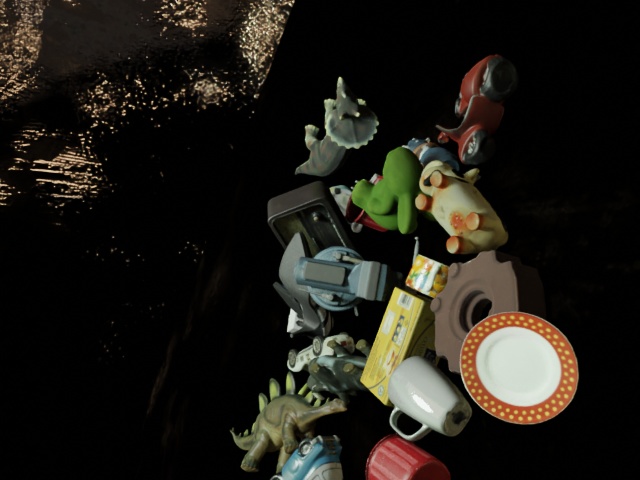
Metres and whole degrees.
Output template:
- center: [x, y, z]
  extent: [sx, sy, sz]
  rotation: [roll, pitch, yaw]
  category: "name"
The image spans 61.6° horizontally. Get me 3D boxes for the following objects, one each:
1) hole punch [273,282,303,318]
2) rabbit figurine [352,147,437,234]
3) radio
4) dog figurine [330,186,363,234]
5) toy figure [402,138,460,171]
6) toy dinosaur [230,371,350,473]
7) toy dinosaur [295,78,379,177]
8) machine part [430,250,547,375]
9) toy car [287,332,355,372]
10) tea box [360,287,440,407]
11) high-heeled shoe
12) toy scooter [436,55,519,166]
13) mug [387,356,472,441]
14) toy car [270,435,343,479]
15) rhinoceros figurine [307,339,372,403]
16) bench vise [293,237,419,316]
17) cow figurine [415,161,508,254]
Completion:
- center: [-0.028, 0.126, 1.222]
  extent: [0.092, 0.142, 0.116]
  rotation: [-39, 39, -13]
  category: "hole punch"
- center: [0.137, -0.084, 0.950]
  extent: [0.170, 0.121, 0.159]
  rotation: [93, 152, -65]
  category: "rabbit figurine"
- center: [-0.002, -0.003, 1.108]
  extent: [0.131, 0.229, 0.073]
  rotation: [-23, 37, 11]
  category: "radio"
- center: [0.010, -0.029, 1.284]
  extent: [0.219, 0.108, 0.191]
  rotation: [-6, 67, 69]
  category: "dog figurine"
- center: [0.200, -0.148, 0.983]
  extent: [0.155, 0.064, 0.057]
  rotation: [-122, 42, -63]
  category: "toy figure"
- center: [-0.091, 0.404, 1.163]
  extent: [0.471, 0.105, 0.199]
  rotation: [-38, 29, 39]
  category: "toy dinosaur"
- center: [0.030, -0.246, 1.422]
  extent: [0.404, 0.131, 0.192]
  rotation: [123, 157, -45]
  category: "toy dinosaur"
- center: [0.222, 0.101, 0.725]
  extent: [0.179, 0.056, 0.179]
  rotation: [-48, 32, 43]
  category: "machine part"
- center: [-0.001, 0.236, 1.114]
  extent: [0.201, 0.073, 0.056]
  rotation: [-40, 58, 52]
  category: "toy car"
- center: [0.137, 0.171, 0.850]
  extent: [0.169, 0.068, 0.098]
  rotation: [-70, 21, 3]
  category: "tea box"
- center: [-0.008, 0.096, 1.108]
  extent: [0.086, 0.145, 0.248]
  rotation: [17, 109, 36]
  category: "high-heeled shoe"
- center: [0.252, -0.213, 0.900]
  extent: [0.135, 0.075, 0.183]
  rotation: [17, 92, 68]
  category: "toy scooter"
- center: [0.148, 0.229, 0.746]
  extent: [0.109, 0.080, 0.107]
  rotation: [-48, 30, -9]
  category: "mug"
- center: [-0.010, 0.431, 0.958]
  extent: [0.161, 0.109, 0.103]
  rotation: [-55, 48, 9]
  category: "toy car"
- center: [0.043, 0.241, 0.976]
  extent: [0.190, 0.112, 0.073]
  rotation: [-21, 29, 46]
  category: "rhinoceros figurine"
- center: [0.071, 0.074, 0.998]
  extent: [0.240, 0.224, 0.129]
  rotation: [48, -141, -78]
  category: "bench vise"
- center: [0.215, -0.057, 0.819]
  extent: [0.085, 0.127, 0.195]
  rotation: [-59, 38, 28]
  category: "cow figurine"
